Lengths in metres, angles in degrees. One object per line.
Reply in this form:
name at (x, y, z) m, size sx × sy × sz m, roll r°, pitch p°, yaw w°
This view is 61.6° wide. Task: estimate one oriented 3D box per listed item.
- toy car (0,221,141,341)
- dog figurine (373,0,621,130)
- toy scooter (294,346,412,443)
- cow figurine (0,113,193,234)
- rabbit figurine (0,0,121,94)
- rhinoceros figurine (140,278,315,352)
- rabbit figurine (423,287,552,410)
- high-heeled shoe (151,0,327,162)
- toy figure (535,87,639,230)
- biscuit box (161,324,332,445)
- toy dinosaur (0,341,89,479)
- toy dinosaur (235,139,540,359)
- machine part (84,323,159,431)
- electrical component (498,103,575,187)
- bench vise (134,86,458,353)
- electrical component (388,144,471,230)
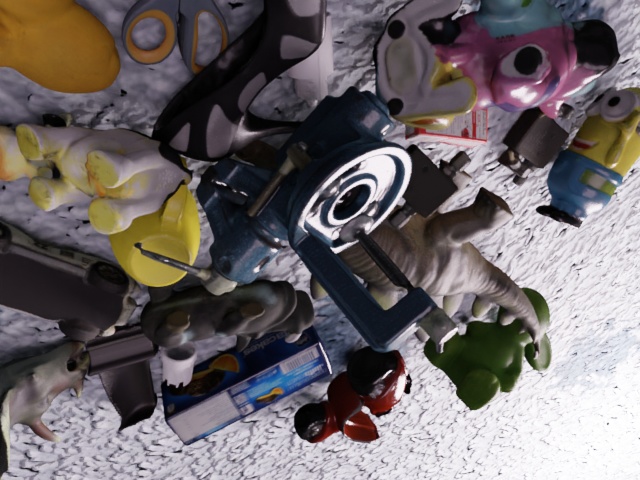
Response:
toy car at (-0.271, 0.036, 0.509) m, size 0.201 × 0.056 × 0.073 m, roll 28°, pitch 101°, yaw -34°
dog figurine at (0.172, -0.162, 0.510) m, size 0.192 × 0.108 × 0.219 m, roll -14°, pitch 175°, yaw 33°
toy scooter at (0.063, 0.229, 0.749) m, size 0.184 × 0.075 × 0.135 m, roll -43°, pitch 125°, yaw 11°
cow figurine at (-0.193, -0.067, 0.444) m, size 0.098 × 0.168 × 0.068 m, roll -37°, pitch 140°, yaw -54°
rabbit figurine at (-0.204, -0.172, 0.373) m, size 0.162 × 0.122 × 0.173 m, roll -23°, pitch 145°, yaw -14°
rhinoceros figurine at (-0.093, 0.080, 0.579) m, size 0.190 × 0.073 × 0.112 m, roll -2°, pitch 141°, yaw -26°
rabbit figurine at (0.262, 0.146, 0.748) m, size 0.159 × 0.121 × 0.170 m, roll 23°, pitch 112°, yaw -39°
high-heeled shoe at (-0.072, -0.157, 0.414) m, size 0.145 × 0.086 × 0.248 m, roll 1°, pitch 142°, yaw -6°
toy figure at (0.340, -0.099, 0.654) m, size 0.089 × 0.082 × 0.180 m, roll 9°, pitch 112°, yaw -39°
biscuit box at (-0.089, 0.168, 0.657) m, size 0.203 × 0.063 × 0.059 m, roll -26°, pitch 125°, yaw -6°
toy dinosaur at (-0.352, 0.179, 0.419) m, size 0.131 × 0.405 × 0.192 m, roll -5°, pitch 104°, yaw 11°
toy dinosaur at (0.105, 0.009, 0.594) m, size 0.471 × 0.105 × 0.198 m, roll 25°, pitch 113°, yaw -16°
machine part at (-0.216, 0.153, 0.610) m, size 0.084 × 0.039 × 0.138 m, roll -16°, pitch 125°, yaw -27°
electrical component at (0.253, -0.115, 0.629) m, size 0.078 × 0.045 × 0.102 m, roll 30°, pitch 106°, yaw -32°
bench vise at (0.003, 0.002, 0.430) m, size 0.223 × 0.241 × 0.128 m, roll -41°, pitch 153°, yaw 2°
electrical component at (0.089, -0.055, 0.488) m, size 0.094 × 0.021 × 0.063 m, roll -42°, pitch 111°, yaw 16°
